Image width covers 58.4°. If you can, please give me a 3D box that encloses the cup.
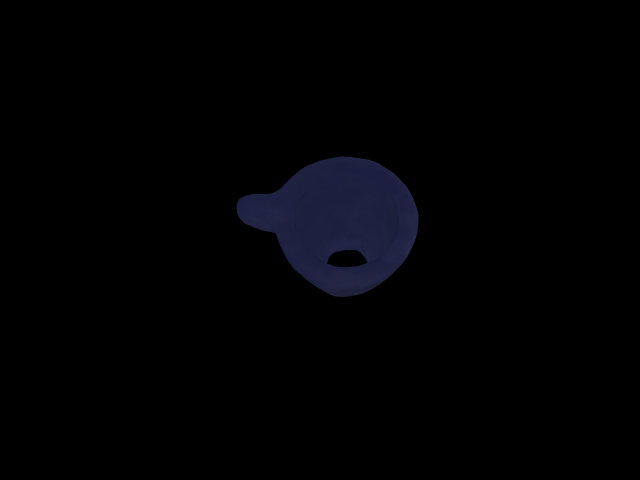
[{"bbox_3d":[0.004,0.001,0.400,0.117,0.095,0.092,8,66,4],"label":"cup"}]
